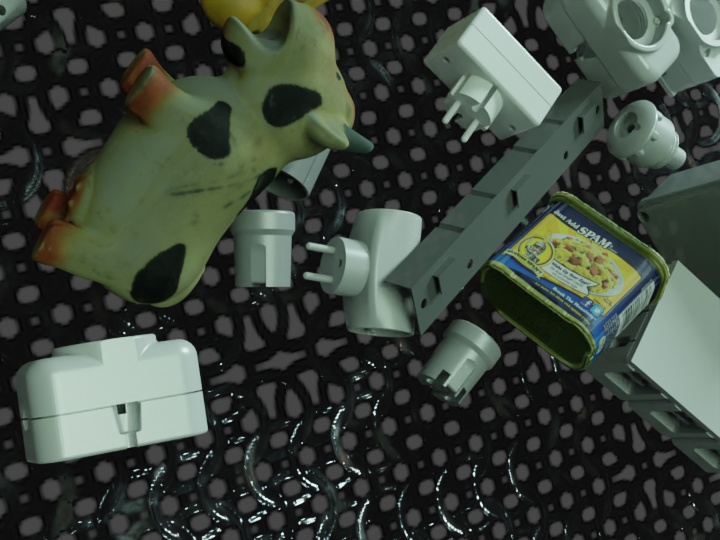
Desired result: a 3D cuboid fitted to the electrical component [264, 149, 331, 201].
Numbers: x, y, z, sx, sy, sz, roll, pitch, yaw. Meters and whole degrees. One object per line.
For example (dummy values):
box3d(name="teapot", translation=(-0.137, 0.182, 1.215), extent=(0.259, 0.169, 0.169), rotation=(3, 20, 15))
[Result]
box3d(name="electrical component", translation=(-0.037, -0.089, 0.681), extent=(0.043, 0.043, 0.081), rotation=(31, 69, -21))

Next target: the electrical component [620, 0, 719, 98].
box3d(name="electrical component", translation=(0.240, -0.247, 0.845), extent=(0.105, 0.060, 0.186), rotation=(-46, 105, -26))

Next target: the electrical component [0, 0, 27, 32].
box3d(name="electrical component", translation=(-0.237, -0.150, 0.580), extent=(0.077, 0.044, 0.079), rotation=(-46, 105, -26))

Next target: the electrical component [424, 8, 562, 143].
box3d(name="electrical component", translation=(0.084, -0.122, 0.749), extent=(0.083, 0.047, 0.075), rotation=(42, 66, -17))

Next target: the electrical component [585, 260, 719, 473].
box3d(name="electrical component", translation=(0.247, 0.076, 0.802), extent=(0.150, 0.062, 0.089), rotation=(39, 67, -19))

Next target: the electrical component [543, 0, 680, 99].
box3d(name="electrical component", translation=(0.193, -0.183, 0.811), extent=(0.053, 0.059, 0.095), rotation=(-45, 105, -26))

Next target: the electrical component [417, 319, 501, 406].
box3d(name="electrical component", translation=(0.065, 0.062, 0.719), extent=(0.040, 0.040, 0.046), rotation=(45, 71, -16))

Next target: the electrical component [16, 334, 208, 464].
box3d(name="electrical component", translation=(-0.138, 0.069, 0.597), extent=(0.095, 0.054, 0.059), rotation=(-7, 86, -29))

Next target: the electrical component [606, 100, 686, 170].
box3d(name="electrical component", translation=(0.224, -0.098, 0.825), extent=(0.062, 0.048, 0.048), rotation=(26, 71, -30))

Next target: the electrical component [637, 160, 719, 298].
box3d(name="electrical component", translation=(0.283, -0.026, 0.810), extent=(0.056, 0.109, 0.108), rotation=(-40, 102, -30))

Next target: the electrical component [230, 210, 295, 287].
box3d(name="electrical component", translation=(-0.060, -0.013, 0.661), extent=(0.040, 0.040, 0.046), rotation=(0, 89, -29))

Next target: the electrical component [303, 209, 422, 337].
box3d(name="electrical component", translation=(0.000, 0.000, 0.688), extent=(0.079, 0.044, 0.077), rotation=(10, 79, -27))
